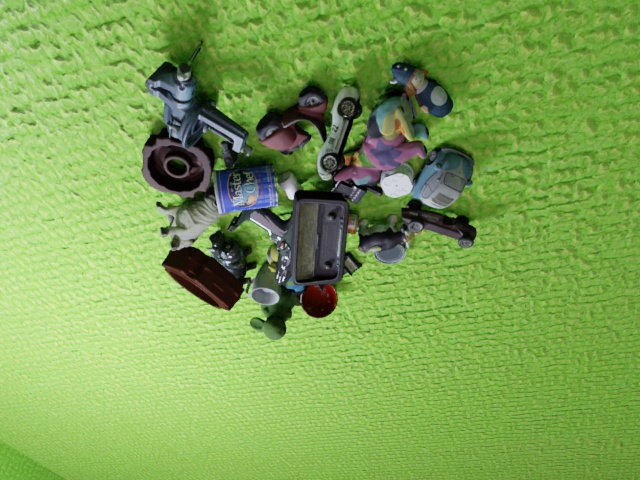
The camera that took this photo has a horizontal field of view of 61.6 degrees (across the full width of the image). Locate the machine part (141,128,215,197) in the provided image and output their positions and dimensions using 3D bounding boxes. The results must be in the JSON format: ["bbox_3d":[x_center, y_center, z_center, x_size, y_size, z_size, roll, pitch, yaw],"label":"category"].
[{"bbox_3d":[-0.335,-0.182,1.274,0.179,0.056,0.179,3,134,3],"label":"machine part"}]

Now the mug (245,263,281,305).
[{"bbox_3d":[-0.158,0.124,1.540,0.110,0.107,0.080,-15,132,26],"label":"mug"}]

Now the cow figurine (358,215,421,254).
[{"bbox_3d":[0.180,-0.011,1.372,0.167,0.098,0.068,-7,129,14],"label":"cow figurine"}]

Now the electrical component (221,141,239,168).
[{"bbox_3d":[-0.207,-0.199,1.238,0.021,0.063,0.093,-2,137,7],"label":"electrical component"}]

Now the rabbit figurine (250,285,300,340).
[{"bbox_3d":[-0.141,0.223,1.596,0.121,0.170,0.159,34,129,-26],"label":"rabbit figurine"}]

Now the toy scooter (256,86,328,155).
[{"bbox_3d":[-0.041,-0.241,1.173,0.184,0.075,0.135,-29,129,25],"label":"toy scooter"}]

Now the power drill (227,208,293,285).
[{"bbox_3d":[-0.129,-0.012,1.372,0.207,0.086,0.232,28,108,-7],"label":"power drill"}]

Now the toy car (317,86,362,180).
[{"bbox_3d":[0.039,-0.222,1.127,0.056,0.073,0.201,21,105,10],"label":"toy car"}]

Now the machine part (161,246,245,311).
[{"bbox_3d":[-0.324,0.105,1.486,0.202,0.087,0.200,11,151,49],"label":"machine part"}]

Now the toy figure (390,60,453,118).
[{"bbox_3d":[0.207,-0.308,1.086,0.154,0.064,0.058,31,147,-30],"label":"toy figure"}]

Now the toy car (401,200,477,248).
[{"bbox_3d":[0.298,-0.043,1.333,0.202,0.089,0.053,19,136,-11],"label":"toy car"}]

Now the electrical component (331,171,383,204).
[{"bbox_3d":[0.087,-0.128,1.277,0.119,0.075,0.047,21,133,-20],"label":"electrical component"}]

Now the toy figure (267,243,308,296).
[{"bbox_3d":[-0.083,0.075,1.502,0.089,0.082,0.180,-27,123,5],"label":"toy figure"}]

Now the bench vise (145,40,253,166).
[{"bbox_3d":[-0.241,-0.261,1.122,0.240,0.129,0.223,33,140,-2],"label":"bench vise"}]

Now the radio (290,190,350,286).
[{"bbox_3d":[-0.003,-0.004,1.316,0.131,0.073,0.229,0,115,-10],"label":"radio"}]

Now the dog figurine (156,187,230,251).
[{"bbox_3d":[-0.304,-0.053,1.387,0.191,0.121,0.172,-15,168,-2],"label":"dog figurine"}]

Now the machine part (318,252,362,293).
[{"bbox_3d":[0.047,0.093,1.519,0.139,0.039,0.084,-38,132,10],"label":"machine part"}]

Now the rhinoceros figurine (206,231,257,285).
[{"bbox_3d":[-0.248,0.048,1.500,0.112,0.073,0.190,4,142,20],"label":"rhinoceros figurine"}]

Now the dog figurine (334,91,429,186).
[{"bbox_3d":[0.116,-0.207,1.170,0.219,0.108,0.191,-19,132,27],"label":"dog figurine"}]

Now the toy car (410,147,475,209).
[{"bbox_3d":[0.279,-0.128,1.237,0.109,0.103,0.161,25,131,-18],"label":"toy car"}]
